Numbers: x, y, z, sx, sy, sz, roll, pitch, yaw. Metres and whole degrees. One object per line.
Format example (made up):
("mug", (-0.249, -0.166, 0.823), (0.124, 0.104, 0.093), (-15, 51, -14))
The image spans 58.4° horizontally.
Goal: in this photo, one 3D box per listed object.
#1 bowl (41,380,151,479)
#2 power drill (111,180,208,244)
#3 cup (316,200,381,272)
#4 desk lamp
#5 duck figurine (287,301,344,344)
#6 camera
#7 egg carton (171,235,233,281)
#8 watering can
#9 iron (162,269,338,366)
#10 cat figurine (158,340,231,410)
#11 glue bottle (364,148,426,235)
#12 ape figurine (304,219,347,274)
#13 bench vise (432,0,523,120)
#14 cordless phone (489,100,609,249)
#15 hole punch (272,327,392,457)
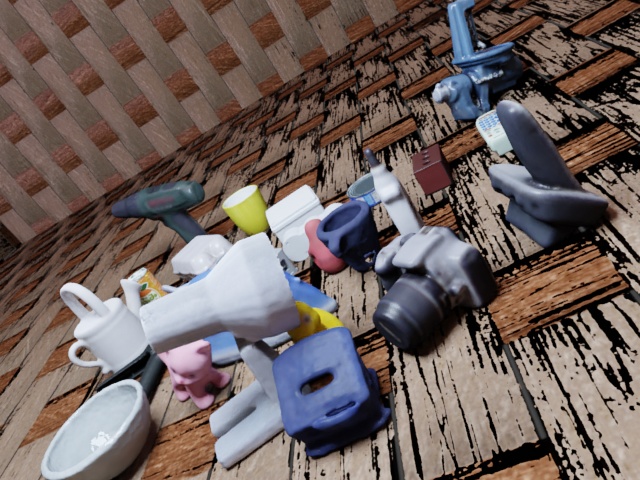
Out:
("bowl", (-0.299, 0.284, 0.809), (0.167, 0.075, 0.167), (-28, 24, 14))
("power drill", (-0.338, -0.037, 1.315), (0.229, 0.209, 0.075), (-24, 25, 23))
("cup", (0.051, 0.008, 0.862), (0.091, 0.095, 0.118), (-21, 26, 28))
("desk lamp", (-0.095, 0.123, 0.677), (0.203, 0.214, 0.117), (-36, 23, -5))
("duck figurine", (-0.013, 0.116, 0.748), (0.077, 0.086, 0.104), (-27, 24, 16))
("camera", (0.111, 0.054, 0.686), (0.137, 0.101, 0.142), (-44, 25, -23))
("egg carton", (-0.248, 0.041, 1.223), (0.149, 0.069, 0.107), (-3, 38, 50))
("watering can", (-0.391, 0.147, 1.045), (0.100, 0.194, 0.173), (-22, 26, 26))
("iron", (-0.115, 0.087, 0.865), (0.257, 0.142, 0.118), (-22, 26, 25))
("cat figurine", (-0.191, 0.177, 0.820), (0.127, 0.118, 0.067), (-5, 37, 49))
("glue bottle", (0.108, -0.057, 0.815), (0.037, 0.173, 0.078), (-29, 24, 12))
("ape figurine", (0.009, 0.003, 0.931), (0.077, 0.092, 0.076), (-19, 27, 31))
("bench vise", (0.290, -0.355, 1.095), (0.121, 0.220, 0.208), (-6, 36, 47))
("cordless phone", (0.251, -0.098, 0.690), (0.094, 0.185, 0.147), (-34, 23, 0))
("hole punch", (0.008, 0.162, 0.623), (0.108, 0.091, 0.101), (-29, 24, 12))
